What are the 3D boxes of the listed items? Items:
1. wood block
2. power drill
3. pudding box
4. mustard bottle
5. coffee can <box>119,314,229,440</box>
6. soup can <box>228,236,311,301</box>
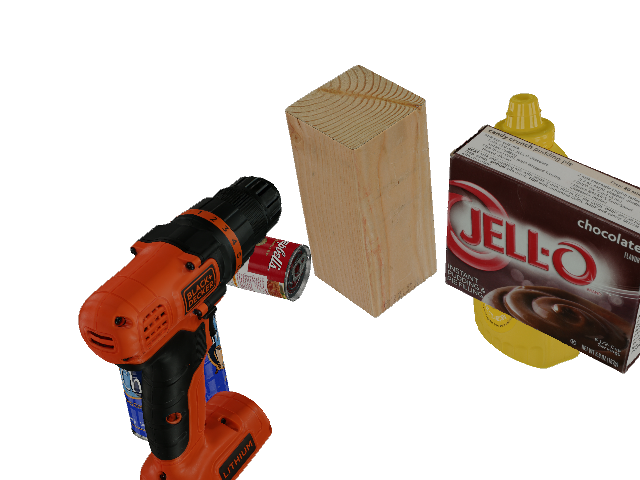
[{"bbox_3d":[0.042,-0.042,0.982,0.090,0.206,0.091,-35,48,-25],"label":"wood block"},{"bbox_3d":[-0.077,0.068,0.702,0.057,0.188,0.184,13,36,29],"label":"power drill"},{"bbox_3d":[0.118,0.003,0.538,0.114,0.090,0.039,26,50,29],"label":"pudding box"},{"bbox_3d":[0.144,-0.011,0.755,0.058,0.192,0.096,-16,29,-19],"label":"mustard bottle"},{"bbox_3d":[-0.146,0.108,1.031,0.103,0.140,0.103,-8,17,2],"label":"coffee can"},{"bbox_3d":[-0.071,0.027,1.262,0.102,0.068,0.068,13,5,21],"label":"soup can"}]
